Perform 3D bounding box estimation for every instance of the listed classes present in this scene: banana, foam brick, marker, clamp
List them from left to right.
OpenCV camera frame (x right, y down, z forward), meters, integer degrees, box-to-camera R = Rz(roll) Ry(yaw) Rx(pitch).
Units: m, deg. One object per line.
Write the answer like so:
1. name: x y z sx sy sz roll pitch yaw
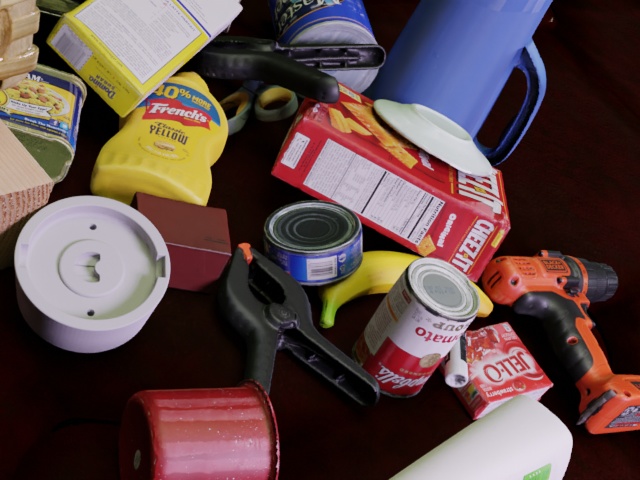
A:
1. foam brick: -0.116 0.004 0.849 0.078 0.051 0.053 12 43 -24
2. clamp: -0.052 -0.167 1.010 0.210 0.036 0.164 7 22 10
3. clamp: -0.040 0.074 0.835 0.120 0.039 0.172 -5 45 -45
4. banana: 0.070 0.042 0.953 0.197 0.037 0.069 -2 72 -34
5. marker: 0.115 0.074 0.910 0.020 0.020 0.121 22 40 -14

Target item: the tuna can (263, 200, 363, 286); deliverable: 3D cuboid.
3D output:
1. tuna can: -0.006 0.001 0.912 0.086 0.034 0.086 -1 34 1

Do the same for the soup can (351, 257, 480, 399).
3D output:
1. soup can: 0.077 0.072 0.868 0.068 0.102 0.068 18 39 -16

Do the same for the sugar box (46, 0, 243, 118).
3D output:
1. sugar box: -0.150 -0.191 0.940 0.093 0.048 0.176 46 42 -8

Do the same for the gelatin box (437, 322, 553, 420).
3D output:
1. gelatin box: 0.150 0.113 0.932 0.089 0.030 0.073 -6 51 -39

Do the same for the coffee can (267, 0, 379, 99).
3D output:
1. coffee can: 0.002 -0.229 1.144 0.102 0.103 0.140 13 41 -24

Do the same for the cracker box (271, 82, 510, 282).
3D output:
1. cracker box: 0.071 -0.066 1.012 0.213 0.072 0.164 28 23 -5

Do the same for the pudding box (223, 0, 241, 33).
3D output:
1. pudding box: -0.126 -0.285 1.170 0.090 0.039 0.113 23 37 -10

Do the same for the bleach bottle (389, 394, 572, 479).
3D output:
1. bleach bottle: 0.071 0.196 0.745 0.250 0.103 0.068 -20 47 -38

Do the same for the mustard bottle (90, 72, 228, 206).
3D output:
1. mustard bottle: -0.131 -0.092 0.937 0.096 0.058 0.191 17 39 -6

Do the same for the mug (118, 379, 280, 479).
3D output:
1. mug: -0.087 0.135 0.705 0.081 0.093 0.117 3 16 -27

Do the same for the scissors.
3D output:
1. scissors: -0.051 -0.156 1.063 0.096 0.016 0.201 -2 32 21

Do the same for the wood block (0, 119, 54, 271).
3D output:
1. wood block: -0.297 -0.071 0.772 0.206 0.090 0.090 46 40 18

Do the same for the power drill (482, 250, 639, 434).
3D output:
1. power drill: 0.258 0.091 1.013 0.184 0.057 0.188 2 45 -38

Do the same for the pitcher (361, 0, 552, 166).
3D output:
1. pitcher: 0.154 -0.195 1.098 0.149 0.243 0.145 5 48 -23

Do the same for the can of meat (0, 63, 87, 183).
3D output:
1. can of meat: -0.246 -0.099 0.867 0.102 0.058 0.084 16 42 -21
